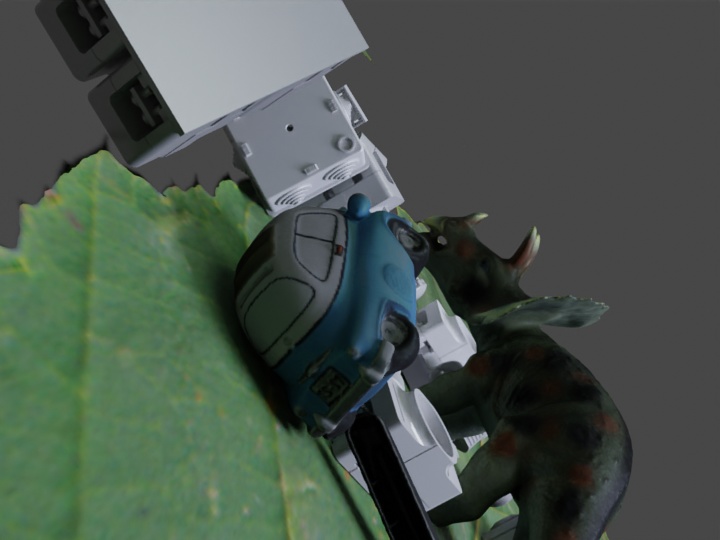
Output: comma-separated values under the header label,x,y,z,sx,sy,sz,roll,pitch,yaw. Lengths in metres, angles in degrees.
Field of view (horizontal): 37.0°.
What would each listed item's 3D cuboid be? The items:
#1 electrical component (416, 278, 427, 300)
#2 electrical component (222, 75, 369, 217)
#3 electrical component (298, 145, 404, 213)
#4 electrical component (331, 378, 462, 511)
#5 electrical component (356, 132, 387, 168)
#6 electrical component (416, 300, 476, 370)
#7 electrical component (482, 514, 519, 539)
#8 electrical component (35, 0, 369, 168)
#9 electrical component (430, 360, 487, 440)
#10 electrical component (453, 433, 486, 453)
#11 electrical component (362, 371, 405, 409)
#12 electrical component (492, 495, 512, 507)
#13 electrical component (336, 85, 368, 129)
label,x,y,z,sx,sy,sz,roll,pitch,yaw
electrical component,0.032,0.008,1.057,0.062,0.048,0.048,54,10,6
electrical component,-0.051,-0.101,0.817,0.099,0.100,0.048,62,-2,9
electrical component,-0.015,-0.051,0.868,0.055,0.089,0.050,61,10,8
electrical component,0.025,0.114,0.698,0.089,0.056,0.050,52,13,-36
electrical component,-0.017,-0.094,0.994,0.074,0.052,0.138,45,19,-19
electrical component,0.085,0.081,1.070,0.089,0.056,0.050,56,11,-23
electrical component,0.144,0.244,0.915,0.080,0.051,0.080,57,11,-17
electrical component,-0.090,-0.143,0.647,0.186,0.060,0.105,-37,99,-49
electrical component,0.100,0.131,1.038,0.081,0.043,0.043,55,12,-26
electrical component,0.102,0.132,0.984,0.043,0.081,0.043,34,-36,29
electrical component,0.008,0.079,0.744,0.045,0.045,0.055,56,12,-22
electrical component,0.108,0.187,0.935,0.044,0.044,0.065,63,16,15
electrical component,-0.039,-0.144,1.072,0.042,0.081,0.064,58,33,-7
